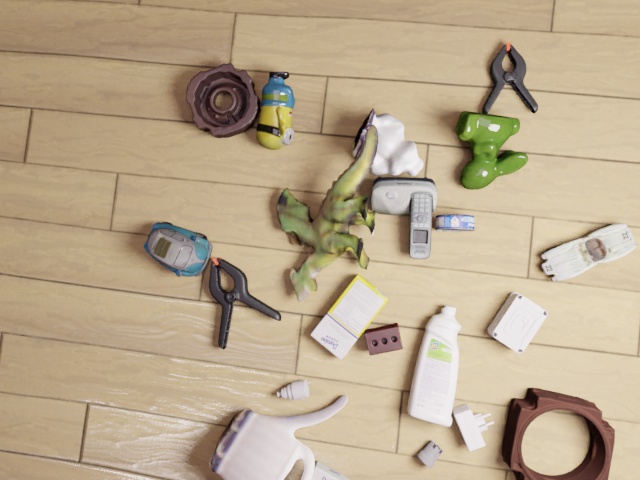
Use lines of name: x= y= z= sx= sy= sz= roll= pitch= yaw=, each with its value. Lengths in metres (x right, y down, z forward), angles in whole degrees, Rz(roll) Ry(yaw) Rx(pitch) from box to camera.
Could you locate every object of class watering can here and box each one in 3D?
watering can: x=-0.103 y=0.459 z=1.160 sx=0.225 sy=0.351 sz=0.102 roll=30 pitch=-15 yaw=11

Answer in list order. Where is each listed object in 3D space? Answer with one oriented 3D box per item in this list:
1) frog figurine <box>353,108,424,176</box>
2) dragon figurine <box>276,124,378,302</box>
frog figurine: x=0.159 y=-0.208 z=1.166 sx=0.159 sy=0.139 sz=0.121 roll=24 pitch=-14 yaw=-9
dragon figurine: x=0.004 y=-0.058 z=1.152 sx=0.243 sy=0.408 sz=0.123 roll=9 pitch=8 yaw=23
